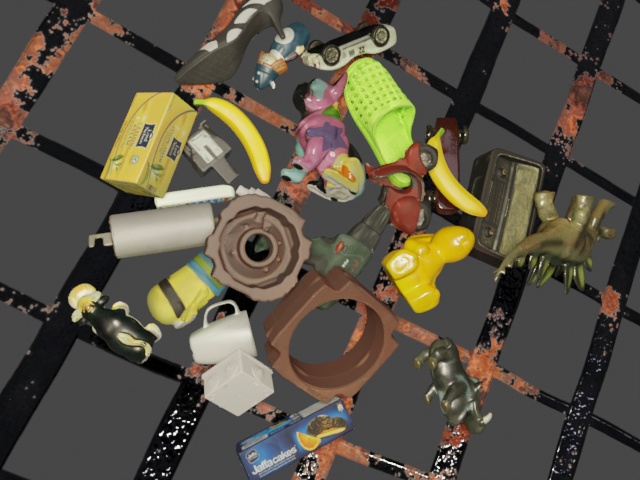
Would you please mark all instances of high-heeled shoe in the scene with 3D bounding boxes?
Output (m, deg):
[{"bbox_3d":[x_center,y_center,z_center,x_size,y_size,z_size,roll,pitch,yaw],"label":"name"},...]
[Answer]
[{"bbox_3d":[-0.177,-0.390,1.010,0.249,0.086,0.145,-25,66,-7],"label":"high-heeled shoe"}]

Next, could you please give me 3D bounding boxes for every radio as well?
[{"bbox_3d":[0.369,-0.066,1.104,0.131,0.073,0.229,19,77,-13],"label":"radio"}]

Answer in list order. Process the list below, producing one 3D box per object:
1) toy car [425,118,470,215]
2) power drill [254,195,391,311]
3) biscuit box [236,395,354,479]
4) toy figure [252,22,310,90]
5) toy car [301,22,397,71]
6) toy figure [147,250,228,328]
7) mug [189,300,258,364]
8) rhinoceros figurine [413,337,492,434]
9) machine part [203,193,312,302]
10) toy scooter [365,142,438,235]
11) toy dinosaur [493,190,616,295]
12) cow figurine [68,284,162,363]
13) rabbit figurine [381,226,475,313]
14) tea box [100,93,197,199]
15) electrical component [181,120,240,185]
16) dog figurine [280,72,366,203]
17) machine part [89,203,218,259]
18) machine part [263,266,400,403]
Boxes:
[{"bbox_3d":[0.258,-0.150,1.097,0.089,0.053,0.202,-1,81,5],"label":"toy car"},{"bbox_3d":[-0.002,-0.003,0.989,0.207,0.086,0.232,29,85,-15],"label":"power drill"},{"bbox_3d":[-0.044,0.345,0.941,0.203,0.059,0.062,-23,89,-17],"label":"biscuit box"},{"bbox_3d":[-0.080,-0.353,1.032,0.057,0.064,0.154,48,68,-34],"label":"toy figure"},{"bbox_3d":[0.057,-0.381,1.062,0.202,0.074,0.056,-27,127,-17],"label":"toy car"},{"bbox_3d":[-0.213,0.072,0.925,0.089,0.082,0.180,42,78,5],"label":"toy figure"},{"bbox_3d":[-0.170,0.163,0.920,0.107,0.081,0.109,-16,104,-10],"label":"mug"},{"bbox_3d":[0.257,0.282,1.031,0.112,0.073,0.190,-22,87,-28],"label":"rhinoceros figurine"},{"bbox_3d":[-0.104,0.013,0.893,0.179,0.056,0.179,0,89,-19],"label":"machine part"},{"bbox_3d":[0.149,-0.098,1.030,0.135,0.075,0.183,0,112,-6],"label":"toy scooter"},{"bbox_3d":[0.477,0.004,1.058,0.471,0.105,0.198,0,96,-39],"label":"toy dinosaur"},{"bbox_3d":[-0.341,0.135,0.871,0.167,0.098,0.068,37,81,-8],"label":"cow figurine"},{"bbox_3d":[0.210,0.038,1.004,0.173,0.162,0.122,-37,92,5],"label":"rabbit figurine"},{"bbox_3d":[-0.291,-0.163,0.919,0.068,0.098,0.169,37,65,-54],"label":"tea box"},{"bbox_3d":[-0.196,-0.151,0.975,0.119,0.048,0.075,45,74,-6],"label":"electrical component"},{"bbox_3d":[0.023,-0.201,1.015,0.191,0.108,0.219,23,74,-10],"label":"dog figurine"},{"bbox_3d":[-0.268,-0.017,0.923,0.243,0.079,0.079,-9,85,-15],"label":"machine part"},{"bbox_3d":[0.019,0.162,0.932,0.201,0.087,0.201,40,93,-27],"label":"machine part"}]
